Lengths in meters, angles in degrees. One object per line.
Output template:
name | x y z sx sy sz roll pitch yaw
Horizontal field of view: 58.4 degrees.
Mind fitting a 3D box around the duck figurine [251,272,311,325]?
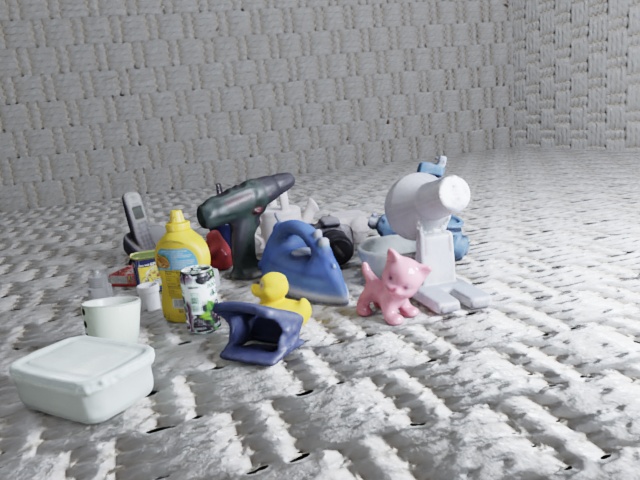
duck figurine | -0.067 0.095 0.924 0.104 0.086 0.078 -1 14 21

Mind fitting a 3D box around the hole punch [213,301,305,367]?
hole punch | -0.086 0.118 0.814 0.108 0.091 0.101 2 15 29

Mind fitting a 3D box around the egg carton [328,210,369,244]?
egg carton | 0.070 -0.034 1.475 0.107 0.069 0.150 -6 13 -3

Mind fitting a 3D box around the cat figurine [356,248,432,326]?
cat figurine | 0.113 0.066 0.901 0.067 0.118 0.127 -17 17 -40

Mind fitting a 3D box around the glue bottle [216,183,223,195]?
glue bottle | -0.256 -0.065 1.519 0.078 0.173 0.037 -12 14 -25

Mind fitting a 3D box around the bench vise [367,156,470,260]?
bench vise | 0.201 -0.061 1.192 0.207 0.220 0.121 -5 13 4

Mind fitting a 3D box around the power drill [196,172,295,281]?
power drill | -0.145 -0.028 1.225 0.230 0.208 0.075 -14 15 -32

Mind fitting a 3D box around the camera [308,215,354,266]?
camera | 0.012 0.004 1.258 0.143 0.101 0.136 -8 13 -10

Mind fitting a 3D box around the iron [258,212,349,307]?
iron | -0.025 0.028 1.076 0.119 0.141 0.257 -13 15 -30

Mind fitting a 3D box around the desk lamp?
desk lamp | 0.199 -0.008 0.971 0.118 0.214 0.203 -9 13 -15

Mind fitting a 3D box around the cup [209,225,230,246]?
cup | -0.215 -0.001 1.395 0.092 0.095 0.117 -15 15 -35

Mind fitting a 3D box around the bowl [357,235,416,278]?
bowl | 0.156 0.041 1.092 0.167 0.075 0.167 -5 13 1

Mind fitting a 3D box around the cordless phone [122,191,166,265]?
cordless phone | -0.426 -0.035 1.431 0.094 0.185 0.148 0 14 22

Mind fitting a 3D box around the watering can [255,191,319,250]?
watering can | -0.089 -0.057 1.363 0.173 0.194 0.100 -17 17 -42

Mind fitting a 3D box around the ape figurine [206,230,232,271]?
ape figurine | -0.237 0.021 1.311 0.075 0.092 0.078 4 16 37
